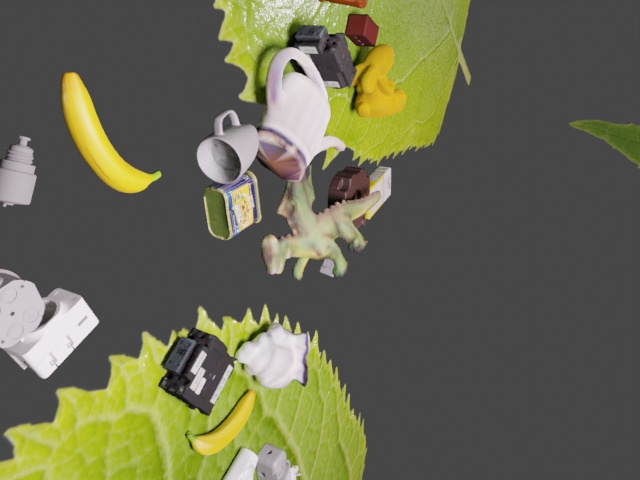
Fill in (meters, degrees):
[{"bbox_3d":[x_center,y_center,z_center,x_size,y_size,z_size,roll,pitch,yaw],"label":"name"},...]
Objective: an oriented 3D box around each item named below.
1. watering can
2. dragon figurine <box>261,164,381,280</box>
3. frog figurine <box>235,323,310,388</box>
[{"bbox_3d":[-0.031,-0.213,1.025,0.228,0.104,0.341,-68,151,-20],"label":"watering can"},{"bbox_3d":[0.004,-0.058,1.152,0.418,0.122,0.238,-54,135,-33],"label":"dragon figurine"},{"bbox_3d":[-0.110,0.245,1.083,0.159,0.124,0.136,6,106,-28],"label":"frog figurine"}]
